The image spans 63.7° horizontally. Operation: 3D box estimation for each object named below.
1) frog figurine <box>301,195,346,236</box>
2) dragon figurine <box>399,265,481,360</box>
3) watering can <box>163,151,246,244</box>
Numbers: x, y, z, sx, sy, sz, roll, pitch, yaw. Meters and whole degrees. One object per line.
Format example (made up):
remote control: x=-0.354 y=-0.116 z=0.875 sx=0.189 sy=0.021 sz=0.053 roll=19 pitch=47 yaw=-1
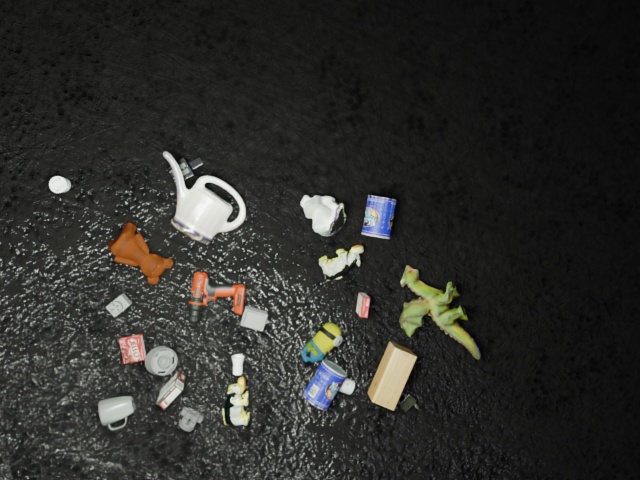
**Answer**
frog figurine: x=0.005 y=-0.091 z=1.804 sx=0.160 sy=0.123 sz=0.136 roll=21 pitch=101 yaw=28
dragon figurine: x=0.409 y=0.278 z=1.867 sx=0.242 sy=0.123 sz=0.409 roll=-19 pitch=93 yaw=12
watering can: x=-0.419 y=-0.126 z=1.724 sx=0.345 sy=0.105 sz=0.225 roll=33 pitch=89 yaw=-21
